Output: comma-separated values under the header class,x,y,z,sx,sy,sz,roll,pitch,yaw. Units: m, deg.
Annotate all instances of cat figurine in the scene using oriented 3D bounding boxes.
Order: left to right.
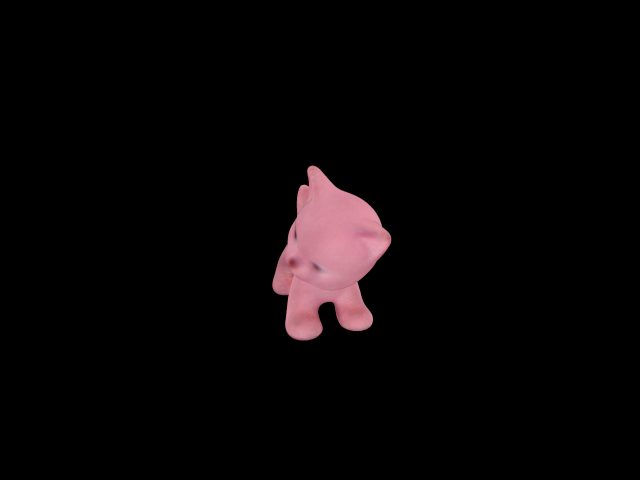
class,x,y,z,sx,sy,sz,roll,pitch,yaw
cat figurine,0.004,0.001,0.400,0.067,0.118,0.127,-6,24,-14
